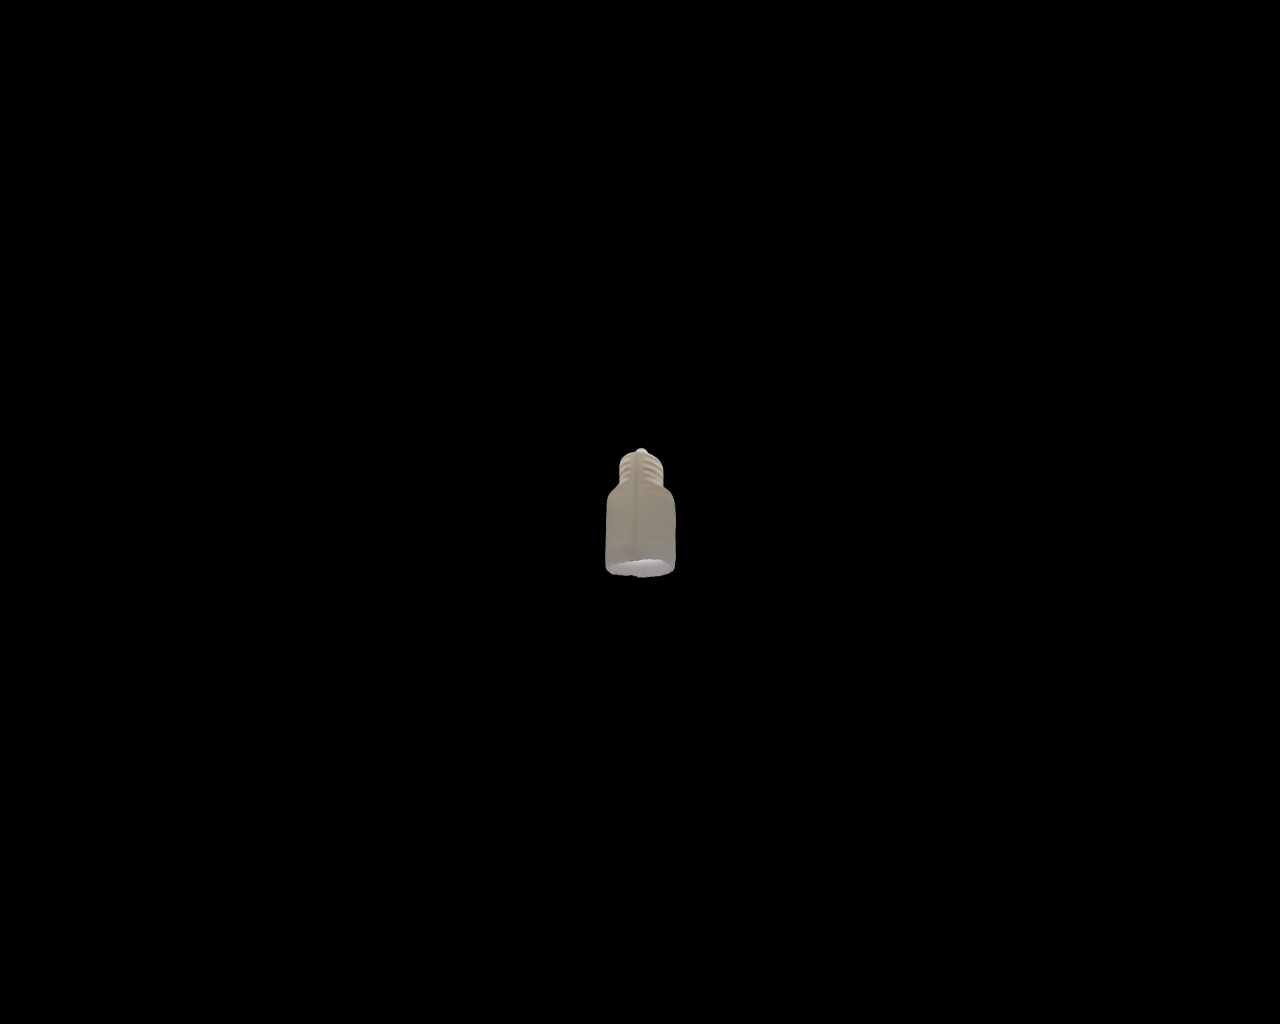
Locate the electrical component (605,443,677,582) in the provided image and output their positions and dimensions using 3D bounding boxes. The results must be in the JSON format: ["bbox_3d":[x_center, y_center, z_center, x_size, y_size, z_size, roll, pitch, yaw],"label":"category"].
[{"bbox_3d":[0.001,-0.003,0.650,0.043,0.081,0.043,0,-19,0],"label":"electrical component"}]
